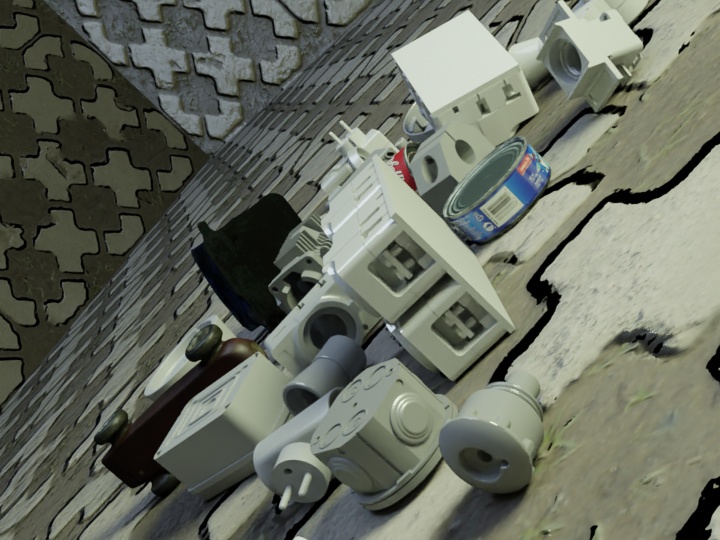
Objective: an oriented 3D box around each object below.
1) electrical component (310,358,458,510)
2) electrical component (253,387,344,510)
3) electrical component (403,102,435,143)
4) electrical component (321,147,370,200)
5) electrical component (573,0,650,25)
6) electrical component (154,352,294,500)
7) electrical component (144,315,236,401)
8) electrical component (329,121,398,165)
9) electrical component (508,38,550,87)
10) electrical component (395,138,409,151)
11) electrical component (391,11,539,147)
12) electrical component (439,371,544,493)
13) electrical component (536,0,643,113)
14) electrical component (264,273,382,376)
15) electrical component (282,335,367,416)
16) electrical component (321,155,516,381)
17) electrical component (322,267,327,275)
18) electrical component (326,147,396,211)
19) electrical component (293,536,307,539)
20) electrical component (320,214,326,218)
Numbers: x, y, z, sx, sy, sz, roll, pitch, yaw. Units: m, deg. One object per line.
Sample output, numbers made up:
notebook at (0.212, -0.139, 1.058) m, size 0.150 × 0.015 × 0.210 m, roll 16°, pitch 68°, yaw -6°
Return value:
electrical component at (0.014, 0.095, 0.627) m, size 0.080 × 0.051 × 0.080 m, roll -43°, pitch 14°, yaw 14°
electrical component at (-0.035, 0.125, 0.703) m, size 0.077 × 0.043 × 0.079 m, roll -38°, pitch 16°, yaw 30°
electrical component at (0.095, -0.156, 1.120) m, size 0.099 × 0.064 × 0.099 m, roll -33°, pitch 30°, yaw 22°
electrical component at (-0.005, -0.104, 1.239) m, size 0.057 × 0.058 × 0.078 m, roll -45°, pitch 13°, yaw 19°
electrical component at (0.215, -0.251, 0.960) m, size 0.138 × 0.074 × 0.052 m, roll -49°, pitch 14°, yaw -10°
electrical component at (-0.104, 0.128, 0.873) m, size 0.113 × 0.057 × 0.078 m, roll -36°, pitch 17°, yaw 37°
electrical component at (-0.162, 0.106, 1.101) m, size 0.108 × 0.060 × 0.108 m, roll -43°, pitch 14°, yaw 14°
electrical component at (-0.003, -0.148, 1.314) m, size 0.065 × 0.077 × 0.047 m, roll -46°, pitch 14°, yaw 2°
electrical component at (0.178, -0.206, 1.015) m, size 0.065 × 0.044 × 0.044 m, roll -24°, pitch 26°, yaw 47°
electrical component at (0.059, -0.102, 1.029) m, size 0.035 × 0.061 × 0.035 m, roll -44°, pitch 15°, yaw 15°
electrical component at (0.098, -0.175, 1.020) m, size 0.089 × 0.061 × 0.150 m, roll -29°, pitch 34°, yaw 4°
electrical component at (0.071, 0.075, 0.531) m, size 0.048 × 0.048 × 0.062 m, roll -33°, pitch 12°, yaw 44°
electrical component at (0.180, -0.169, 0.836) m, size 0.064 × 0.081 × 0.042 m, roll -23°, pitch -21°, yaw -26°
electrical component at (-0.030, 0.049, 0.889) m, size 0.089 × 0.050 × 0.056 m, roll -48°, pitch 13°, yaw -5°
electrical component at (-0.023, 0.080, 0.805) m, size 0.044 × 0.044 × 0.065 m, roll -31°, pitch 16°, yaw 47°
electrical component at (0.033, -0.005, 0.740) m, size 0.060 × 0.105 × 0.186 m, roll -44°, pitch 14°, yaw 10°
electrical component at (0.000, 0.000, 0.946) m, size 0.055 × 0.047 × 0.055 m, roll -43°, pitch 14°, yaw 14°
electrical component at (0.012, -0.067, 1.071) m, size 0.096 × 0.062 × 0.061 m, roll -49°, pitch 14°, yaw -8°
electrical component at (-0.040, 0.177, 0.579) m, size 0.065 × 0.044 × 0.044 m, roll -48°, pitch 13°, yaw -24°
electrical component at (-0.040, -0.035, 1.170) m, size 0.055 × 0.045 × 0.045 m, roll -25°, pitch 26°, yaw 56°
